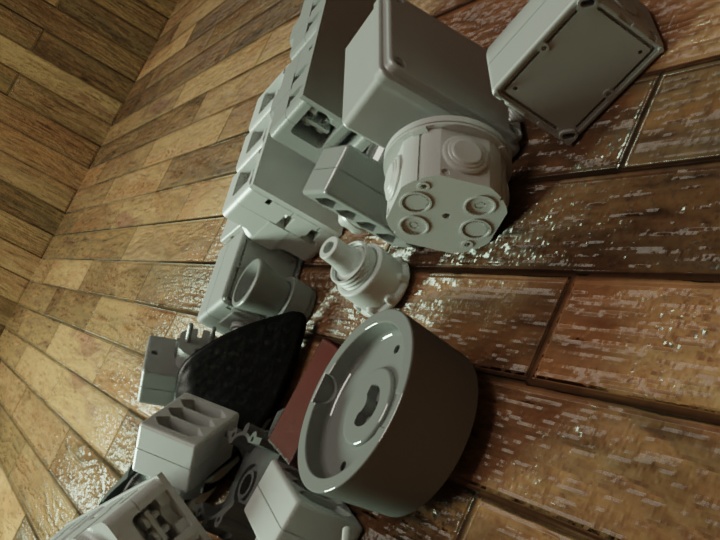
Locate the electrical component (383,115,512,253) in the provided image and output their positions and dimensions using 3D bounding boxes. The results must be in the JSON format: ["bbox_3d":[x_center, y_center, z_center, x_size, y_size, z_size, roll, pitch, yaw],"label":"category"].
[{"bbox_3d":[0.054,-0.052,0.662,0.080,0.080,0.051,-40,35,43],"label":"electrical component"}]

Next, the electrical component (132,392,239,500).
[{"bbox_3d":[-0.128,0.140,0.777,0.066,0.047,0.076,-33,-41,-65],"label":"electrical component"}]

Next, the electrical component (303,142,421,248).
[{"bbox_3d":[0.017,-0.068,0.757,0.075,0.083,0.047,-64,21,-7],"label":"electrical component"}]

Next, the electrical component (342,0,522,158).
[{"bbox_3d":[0.047,-0.118,0.720,0.056,0.109,0.108,-50,23,32],"label":"electrical component"}]

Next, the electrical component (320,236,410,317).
[{"bbox_3d":[0.000,0.000,0.734,0.048,0.062,0.048,-33,38,30],"label":"electrical component"}]

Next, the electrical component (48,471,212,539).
[{"bbox_3d":[-0.167,0.221,0.755,0.060,0.105,0.186,-38,3,-40],"label":"electrical component"}]

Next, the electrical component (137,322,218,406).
[{"bbox_3d":[-0.138,0.075,0.900,0.047,0.083,0.075,-93,16,-54],"label":"electrical component"}]

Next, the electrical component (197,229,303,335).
[{"bbox_3d":[-0.098,0.023,0.934,0.061,0.062,0.096,-36,32,48],"label":"electrical component"}]

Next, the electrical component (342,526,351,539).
[{"bbox_3d":[-0.015,0.173,0.574,0.083,0.047,0.075,-45,26,36],"label":"electrical component"}]

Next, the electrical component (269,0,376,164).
[{"bbox_3d":[-0.005,-0.159,0.893,0.060,0.105,0.186,-41,28,41],"label":"electrical component"}]

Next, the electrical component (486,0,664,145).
[{"bbox_3d":[0.119,-0.126,0.630,0.096,0.062,0.061,-47,25,32],"label":"electrical component"}]

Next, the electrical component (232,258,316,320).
[{"bbox_3d":[-0.070,0.022,0.880,0.045,0.055,0.045,-47,25,31],"label":"electrical component"}]

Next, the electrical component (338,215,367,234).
[{"bbox_3d":[0.010,-0.053,0.824,0.061,0.035,0.035,-32,35,47],"label":"electrical component"}]

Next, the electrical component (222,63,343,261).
[{"bbox_3d":[-0.056,-0.093,0.946,0.062,0.089,0.150,-39,30,45],"label":"electrical component"}]

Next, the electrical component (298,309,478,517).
[{"bbox_3d":[0.020,0.083,0.591,0.108,0.060,0.108,-48,25,31],"label":"electrical component"}]

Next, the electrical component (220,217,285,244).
[{"bbox_3d":[-0.083,-0.066,1.030,0.100,0.048,0.099,-33,35,51],"label":"electrical component"}]

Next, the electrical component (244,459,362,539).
[{"bbox_3d":[-0.045,0.167,0.650,0.076,0.047,0.066,-61,21,2],"label":"electrical component"}]
